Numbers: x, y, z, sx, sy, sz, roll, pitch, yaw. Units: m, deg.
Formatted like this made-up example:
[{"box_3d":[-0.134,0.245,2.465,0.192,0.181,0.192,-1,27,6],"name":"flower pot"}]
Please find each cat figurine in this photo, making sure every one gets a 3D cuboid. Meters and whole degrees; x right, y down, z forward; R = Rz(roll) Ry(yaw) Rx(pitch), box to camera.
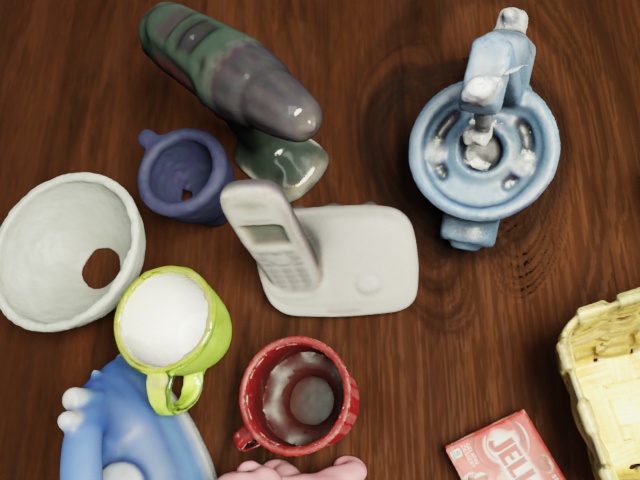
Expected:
[{"box_3d":[-0.032,0.208,0.451,0.127,0.118,0.067,-9,69,10],"name":"cat figurine"}]

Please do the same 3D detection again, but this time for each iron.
[{"box_3d":[-0.168,0.203,0.473,0.118,0.142,0.258,-26,67,4],"name":"iron"}]

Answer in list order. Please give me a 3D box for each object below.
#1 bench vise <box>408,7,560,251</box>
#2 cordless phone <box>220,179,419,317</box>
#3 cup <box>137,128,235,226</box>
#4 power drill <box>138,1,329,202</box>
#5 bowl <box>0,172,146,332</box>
[{"box_3d":[0.129,-0.116,0.473,0.121,0.220,0.207,-6,69,12],"name":"bench vise"},{"box_3d":[0.004,0.002,0.480,0.147,0.185,0.094,-6,69,12],"name":"cordless phone"},{"box_3d":[-0.132,-0.060,0.585,0.117,0.095,0.092,41,84,23],"name":"cup"},{"box_3d":[-0.062,-0.119,0.527,0.229,0.209,0.076,40,84,23],"name":"power drill"},{"box_3d":[-0.247,0.018,0.595,0.167,0.075,0.167,-4,70,12],"name":"bowl"}]
